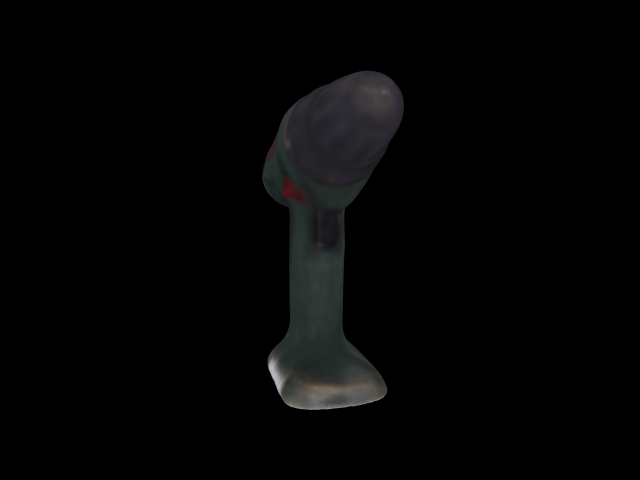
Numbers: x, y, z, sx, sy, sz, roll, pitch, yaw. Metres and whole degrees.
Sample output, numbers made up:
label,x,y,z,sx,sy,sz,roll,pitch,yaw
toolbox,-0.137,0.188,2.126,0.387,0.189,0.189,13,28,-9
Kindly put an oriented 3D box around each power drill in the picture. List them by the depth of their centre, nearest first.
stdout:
label,x,y,z,sx,sy,sz,roll,pitch,yaw
power drill,0.004,0.001,0.400,0.076,0.208,0.229,-3,10,-15
